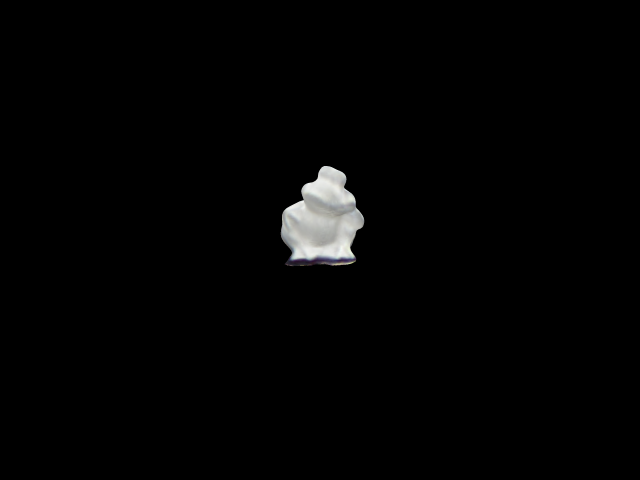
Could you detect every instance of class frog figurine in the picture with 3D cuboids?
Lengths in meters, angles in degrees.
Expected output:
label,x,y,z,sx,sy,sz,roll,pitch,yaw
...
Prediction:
label,x,y,z,sx,sy,sz,roll,pitch,yaw
frog figurine,0.003,-0.043,0.850,0.137,0.158,0.123,3,9,19
